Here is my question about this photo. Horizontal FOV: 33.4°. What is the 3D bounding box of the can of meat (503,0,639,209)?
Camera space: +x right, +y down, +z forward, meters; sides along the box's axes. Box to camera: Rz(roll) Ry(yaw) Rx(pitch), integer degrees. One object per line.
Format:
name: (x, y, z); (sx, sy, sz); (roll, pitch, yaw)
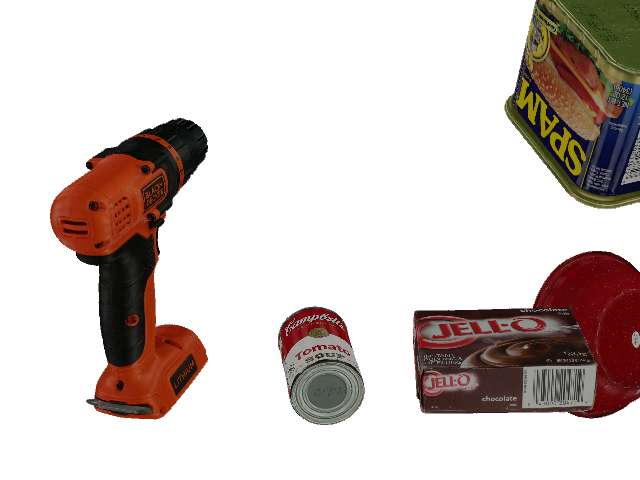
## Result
can of meat: (0.146, -0.082, 0.558); (0.057, 0.084, 0.102); (-13, 48, -17)

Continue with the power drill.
power drill: (-0.124, 0.018, 0.767); (0.057, 0.188, 0.184); (4, 24, 19)

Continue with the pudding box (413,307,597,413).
pudding box: (0.119, 0.078, 0.710); (0.113, 0.039, 0.090); (0, 21, 2)

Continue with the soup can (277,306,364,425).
soup can: (-0.001, 0.114, 0.974); (0.068, 0.068, 0.102); (0, 24, -8)

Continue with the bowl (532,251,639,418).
bowl: (0.277, 0.091, 1.004); (0.161, 0.162, 0.055); (0, 0, -27)
